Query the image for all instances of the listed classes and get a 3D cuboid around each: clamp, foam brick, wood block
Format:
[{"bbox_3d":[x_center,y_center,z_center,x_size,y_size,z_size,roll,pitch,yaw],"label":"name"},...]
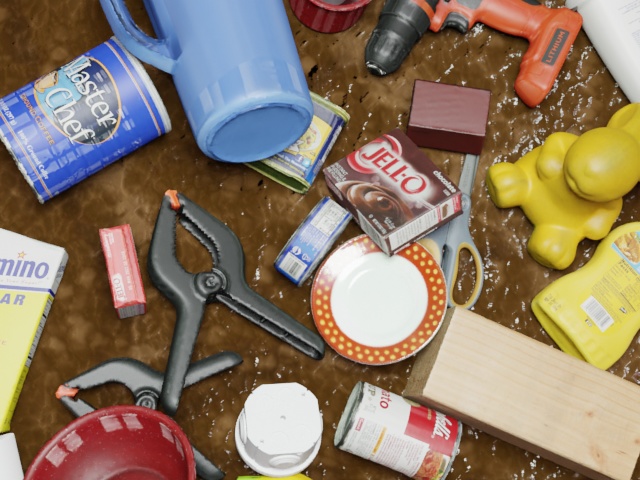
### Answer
[{"bbox_3d":[-0.153,0.143,0.988,0.171,0.039,0.120,20,71,-11],"label":"clamp"},{"bbox_3d":[0.127,-0.122,1.055,0.078,0.053,0.051,10,74,4],"label":"foam brick"},{"bbox_3d":[0.195,0.146,1.005,0.206,0.091,0.090,24,78,-3],"label":"wood block"},{"bbox_3d":[-0.111,0.053,0.994,0.164,0.036,0.210,-25,77,-27],"label":"clamp"}]

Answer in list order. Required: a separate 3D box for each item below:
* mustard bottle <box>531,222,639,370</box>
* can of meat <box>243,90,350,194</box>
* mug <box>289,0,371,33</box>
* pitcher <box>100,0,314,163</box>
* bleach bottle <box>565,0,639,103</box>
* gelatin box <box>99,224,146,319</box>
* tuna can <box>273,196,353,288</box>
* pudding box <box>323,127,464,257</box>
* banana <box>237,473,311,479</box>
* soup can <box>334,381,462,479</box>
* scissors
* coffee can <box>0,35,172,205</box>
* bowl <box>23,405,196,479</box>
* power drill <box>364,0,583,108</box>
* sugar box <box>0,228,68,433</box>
[{"bbox_3d":[0.308,0.038,1.055,0.191,0.058,0.096,-39,84,-12],"label":"mustard bottle"},{"bbox_3d":[-0.035,-0.105,1.037,0.102,0.057,0.084,28,80,-1],"label":"can of meat"},{"bbox_3d":[0.019,-0.265,1.058,0.093,0.081,0.117,36,78,0],"label":"mug"},{"bbox_3d":[-0.100,-0.195,0.972,0.149,0.145,0.243,-25,66,13],"label":"pitcher"},{"bbox_3d":[0.356,-0.161,1.096,0.102,0.068,0.251,-26,87,-10],"label":"bleach bottle"},{"bbox_3d":[-0.180,0.030,0.976,0.030,0.089,0.073,-12,82,-10],"label":"gelatin box"},{"bbox_3d":[-0.007,0.001,1.007,0.034,0.086,0.086,37,77,2],"label":"tuna can"},{"bbox_3d":[0.070,-0.047,1.025,0.090,0.039,0.114,-31,54,-11],"label":"pudding box"},{"bbox_3d":[0.002,0.287,0.986,0.070,0.037,0.198,-34,83,12],"label":"banana"},{"bbox_3d":[0.072,0.181,0.995,0.102,0.068,0.068,23,78,-3],"label":"soup can"},{"bbox_3d":[0.122,-0.028,1.065,0.096,0.016,0.202,0,80,-7],"label":"scissors"},{"bbox_3d":[-0.223,-0.112,0.989,0.140,0.103,0.103,-32,86,-11],"label":"coffee can"},{"bbox_3d":[-0.175,0.224,0.915,0.162,0.055,0.162,-9,50,11],"label":"bowl"},{"bbox_3d":[0.156,-0.212,1.080,0.187,0.057,0.184,30,77,-2],"label":"power drill"},{"bbox_3d":[-0.303,0.079,0.974,0.093,0.048,0.176,17,80,-4],"label":"sugar box"}]
